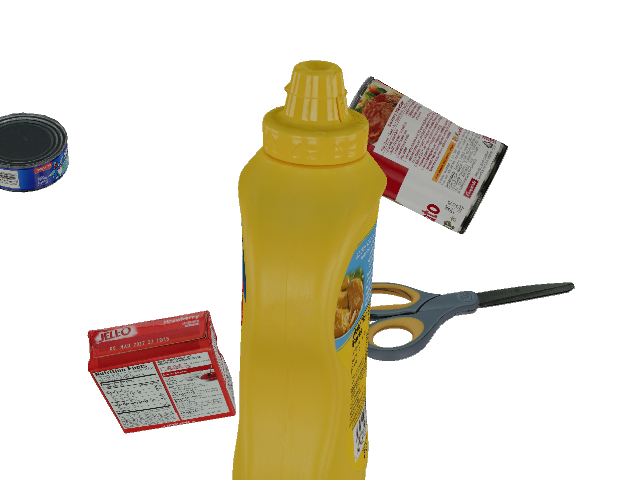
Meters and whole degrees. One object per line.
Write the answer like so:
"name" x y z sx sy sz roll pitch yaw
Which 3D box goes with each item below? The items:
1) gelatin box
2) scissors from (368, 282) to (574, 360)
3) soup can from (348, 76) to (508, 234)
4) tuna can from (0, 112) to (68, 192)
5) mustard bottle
"gelatin box" -0.095 0.081 0.650 0.073 0.030 0.089 -10 -37 0
"scissors" 0.112 0.063 0.867 0.202 0.016 0.096 1 37 2
"soup can" 0.063 -0.056 0.705 0.102 0.068 0.068 27 3 5
"tuna can" -0.287 -0.085 1.029 0.086 0.034 0.086 3 42 -3
"mustard bottle" -0.005 0.022 0.439 0.058 0.192 0.096 8 25 10
